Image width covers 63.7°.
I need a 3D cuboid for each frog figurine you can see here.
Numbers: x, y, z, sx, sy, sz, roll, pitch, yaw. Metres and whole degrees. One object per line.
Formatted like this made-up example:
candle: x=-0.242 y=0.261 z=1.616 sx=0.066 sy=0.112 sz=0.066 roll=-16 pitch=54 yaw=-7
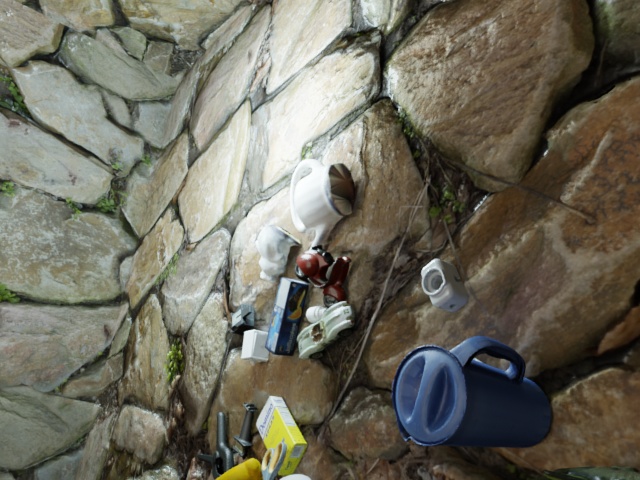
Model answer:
frog figurine: x=-0.146 y=0.039 z=1.537 sx=0.139 sy=0.121 sz=0.159 roll=34 pitch=89 yaw=37

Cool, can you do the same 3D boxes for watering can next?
watering can: x=0.004 y=-0.071 z=1.410 sx=0.222 sy=0.104 sz=0.352 roll=-25 pitch=67 yaw=43
